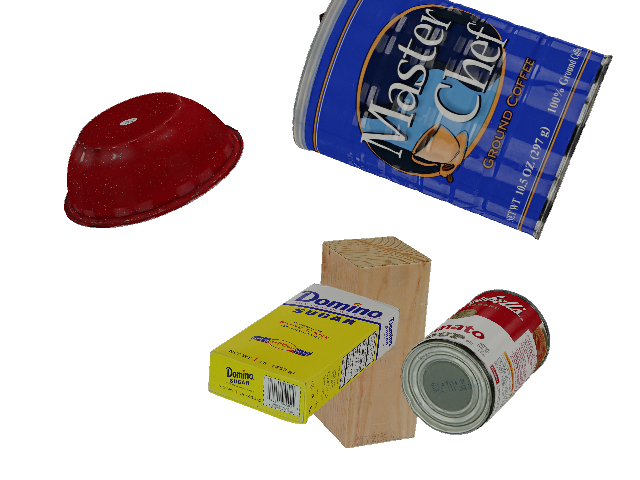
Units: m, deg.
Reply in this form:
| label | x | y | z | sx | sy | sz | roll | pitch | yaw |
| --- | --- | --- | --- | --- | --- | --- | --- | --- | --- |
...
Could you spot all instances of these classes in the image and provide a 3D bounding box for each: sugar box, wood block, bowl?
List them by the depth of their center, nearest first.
| label | x | y | z | sx | sy | sz | roll | pitch | yaw |
| --- | --- | --- | --- | --- | --- | --- | --- | --- | --- |
| bowl | -0.149 | -0.077 | 0.888 | 0.162 | 0.055 | 0.162 | -15 | 31 | 9 |
| sugar box | -0.010 | 0.092 | 0.926 | 0.093 | 0.048 | 0.176 | 16 | 27 | 24 |
| wood block | 0.054 | 0.109 | 1.163 | 0.090 | 0.206 | 0.091 | -4 | 19 | -24 |

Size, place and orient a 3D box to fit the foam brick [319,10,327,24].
| label | x | y | z | sx | sy | sz | roll | pitch | yaw |
| --- | --- | --- | --- | --- | --- | --- | --- | --- | --- |
| foam brick | 0.033 | -0.144 | 0.801 | 0.053 | 0.051 | 0.078 | -30 | -13 | -7 |

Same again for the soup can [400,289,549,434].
| label | x | y | z | sx | sy | sz | roll | pitch | yaw |
| --- | --- | --- | --- | --- | --- | --- | --- | --- | --- |
| soup can | 0.106 | 0.081 | 0.724 | 0.069 | 0.068 | 0.102 | 0 | 16 | 33 |

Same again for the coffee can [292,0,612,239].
| label | x | y | z | sx | sy | sz | roll | pitch | yaw |
| --- | --- | --- | --- | --- | --- | --- | --- | --- | --- |
| coffee can | 0.069 | -0.073 | 0.569 | 0.140 | 0.103 | 0.102 | 22 | 4 | 11 |
